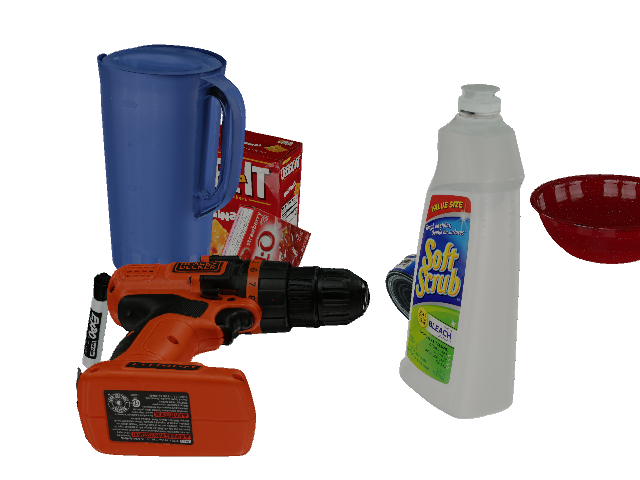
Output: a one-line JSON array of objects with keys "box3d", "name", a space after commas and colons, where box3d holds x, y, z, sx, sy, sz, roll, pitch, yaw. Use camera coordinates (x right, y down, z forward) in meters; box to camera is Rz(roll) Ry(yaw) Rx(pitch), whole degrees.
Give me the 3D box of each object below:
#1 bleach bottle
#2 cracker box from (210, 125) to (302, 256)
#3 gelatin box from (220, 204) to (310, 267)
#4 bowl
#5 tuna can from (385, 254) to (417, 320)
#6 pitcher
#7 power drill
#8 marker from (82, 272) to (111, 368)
[{"box3d": [0.111, 0.005, 0.821, 0.068, 0.251, 0.103, -9, 22, -25], "name": "bleach bottle"}, {"box3d": [-0.114, -0.028, 1.316, 0.164, 0.214, 0.072, 14, 29, 18], "name": "cracker box"}, {"box3d": [-0.057, 0.020, 1.004, 0.073, 0.089, 0.030, 25, -7, -38], "name": "gelatin box"}, {"box3d": [0.299, -0.018, 1.110, 0.162, 0.055, 0.162, -3, 23, 1], "name": "bowl"}, {"box3d": [0.115, 0.060, 1.215, 0.033, 0.086, 0.086, -38, 18, -25], "name": "tuna can"}, {"box3d": [-0.162, -0.080, 1.140, 0.145, 0.243, 0.149, -1, 23, -12], "name": "pitcher"}, {"box3d": [-0.064, 0.066, 0.686, 0.184, 0.057, 0.187, -2, 21, 7], "name": "power drill"}, {"box3d": [-0.228, 0.082, 1.092, 0.020, 0.121, 0.020, 11, 35, -8], "name": "marker"}]
